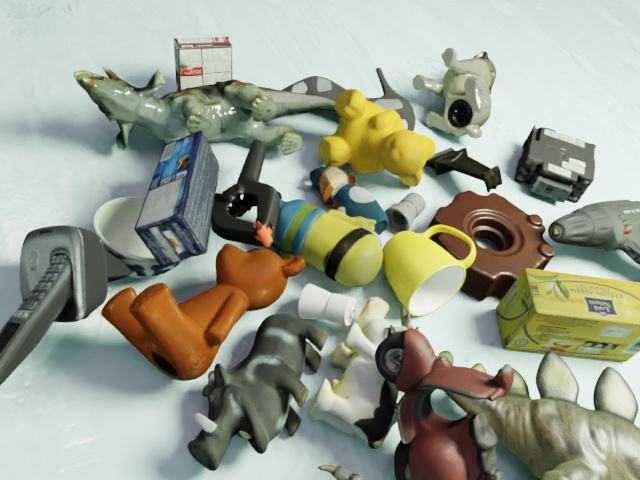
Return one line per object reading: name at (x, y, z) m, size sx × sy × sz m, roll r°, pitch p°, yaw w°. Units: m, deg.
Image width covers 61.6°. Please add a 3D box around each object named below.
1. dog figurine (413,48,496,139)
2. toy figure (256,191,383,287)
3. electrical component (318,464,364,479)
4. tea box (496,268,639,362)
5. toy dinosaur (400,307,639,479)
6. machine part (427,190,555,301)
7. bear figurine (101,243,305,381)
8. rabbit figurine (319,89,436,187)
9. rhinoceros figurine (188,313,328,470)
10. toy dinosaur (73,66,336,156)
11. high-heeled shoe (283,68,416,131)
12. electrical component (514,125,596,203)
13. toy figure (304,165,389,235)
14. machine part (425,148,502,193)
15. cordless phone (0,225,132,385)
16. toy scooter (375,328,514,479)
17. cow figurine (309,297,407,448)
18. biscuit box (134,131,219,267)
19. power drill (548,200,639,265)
dog figurine at (0.287, -0.266, 0.993) m, size 0.190 × 0.121 × 0.172 m, roll -14°, pitch 86°, yaw -42°
toy figure at (-0.003, 0.001, 0.713) m, size 0.180 × 0.082 × 0.089 m, roll 27°, pitch 46°, yaw 10°
electrical component at (0.002, 0.265, 0.512) m, size 0.102 × 0.045 × 0.078 m, roll -21°, pitch 55°, yaw -26°
tea box at (0.326, 0.097, 0.681) m, size 0.170 × 0.098 × 0.068 m, roll 9°, pitch 50°, yaw -5°
toy dinosaur at (0.273, 0.226, 0.565) m, size 0.472 × 0.105 × 0.198 m, roll 29°, pitch 45°, yaw 12°
machine part at (0.241, 0.004, 0.772) m, size 0.179 × 0.056 × 0.179 m, roll 5°, pitch 49°, yaw -5°
bear figurine at (-0.119, 0.057, 0.608) m, size 0.196 × 0.120 × 0.131 m, roll -50°, pitch 115°, yaw -32°
rabbit figurine at (0.101, -0.135, 0.814) m, size 0.162 × 0.122 × 0.173 m, roll 23°, pitch 7°, yaw -34°
rhinoceros figurine at (-0.065, 0.155, 0.575) m, size 0.112 × 0.073 × 0.190 m, roll 25°, pitch 50°, yaw 9°
toy dinosaur at (-0.160, -0.199, 0.836) m, size 0.405 × 0.131 × 0.192 m, roll -12°, pitch 45°, yaw -31°
high-heeled shoe at (0.036, -0.209, 0.926) m, size 0.249 × 0.086 × 0.145 m, roll -16°, pitch 84°, yaw -2°
electrical component at (0.397, -0.124, 0.908) m, size 0.115 × 0.058 × 0.134 m, roll 22°, pitch 50°, yaw 11°
toy figure at (0.038, -0.064, 0.794) m, size 0.155 × 0.058 × 0.064 m, roll 48°, pitch 19°, yaw 29°
machine part at (0.233, -0.118, 0.866) m, size 0.084 × 0.039 × 0.139 m, roll -14°, pitch 31°, yaw -26°
cordless phone at (-0.306, 0.075, 0.568) m, size 0.147 × 0.088 × 0.184 m, roll -4°, pitch 47°, yaw 40°
toy scooter at (0.130, 0.174, 0.521) m, size 0.075 × 0.135 × 0.183 m, roll -8°, pitch 85°, yaw -53°
cow figurine at (0.062, 0.143, 0.611) m, size 0.098 × 0.068 × 0.167 m, roll 28°, pitch 54°, yaw 6°
biscuit box at (-0.168, -0.057, 0.658) m, size 0.059 × 0.062 × 0.203 m, roll -19°, pitch 36°, yaw 10°
power drill at (0.456, 0.026, 0.768) m, size 0.232 × 0.086 × 0.207 m, roll -16°, pitch 50°, yaw -37°
